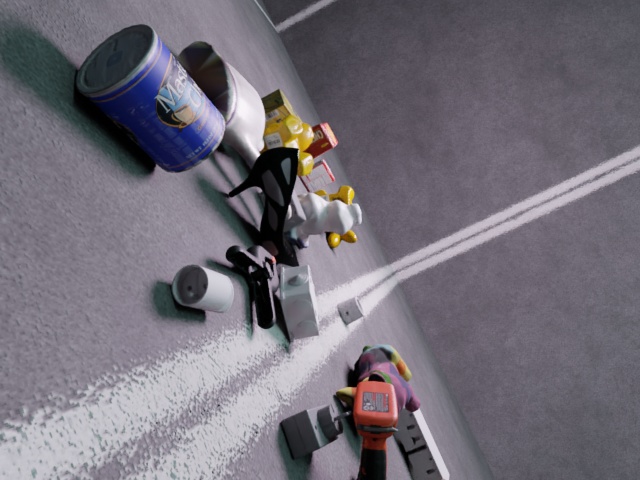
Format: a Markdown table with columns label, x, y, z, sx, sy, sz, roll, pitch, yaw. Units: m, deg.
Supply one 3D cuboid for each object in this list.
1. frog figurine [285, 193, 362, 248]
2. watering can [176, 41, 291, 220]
| label | x | y | z | sx | sy | sz | roll | pitch | yaw |
| --- | --- | --- | --- | --- | --- | --- | --- | --- | --- |
| frog figurine | 0.003 | -0.056 | 1.119 | 0.135 | 0.159 | 0.125 | 51 | 14 | -51 |
| watering can | -0.147 | -0.202 | 0.901 | 0.351 | 0.103 | 0.223 | 65 | 12 | 11 |
